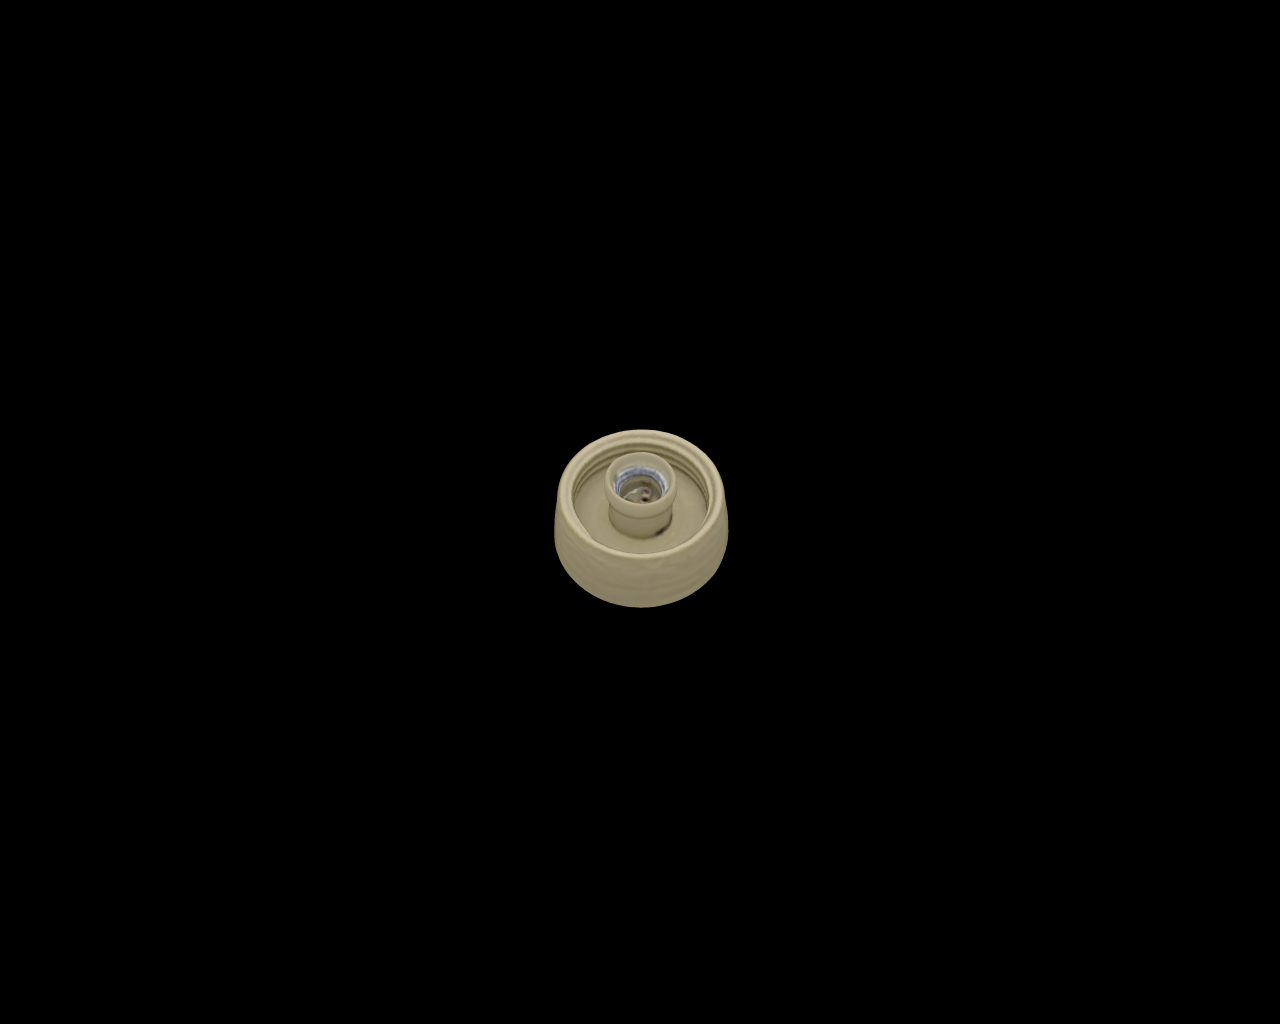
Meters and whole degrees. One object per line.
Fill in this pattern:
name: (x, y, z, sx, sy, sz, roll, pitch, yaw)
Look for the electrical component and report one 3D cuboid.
electrical component: (0.001, -0.003, 0.650, 0.108, 0.108, 0.060, 0, -36, 0)
